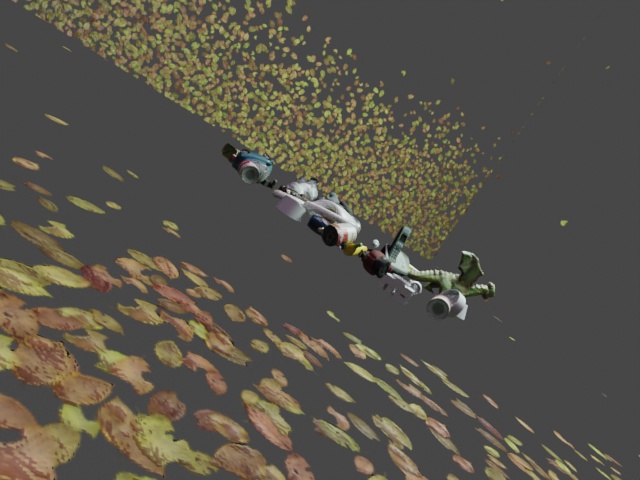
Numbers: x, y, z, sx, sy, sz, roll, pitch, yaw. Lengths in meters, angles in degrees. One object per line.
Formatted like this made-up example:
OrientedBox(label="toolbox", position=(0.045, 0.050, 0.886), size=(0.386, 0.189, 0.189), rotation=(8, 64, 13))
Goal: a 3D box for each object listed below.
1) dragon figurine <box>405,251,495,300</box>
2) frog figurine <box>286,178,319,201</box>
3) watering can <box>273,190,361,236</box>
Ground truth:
OrientedBox(label="dragon figurine", position=(0.553, 0.148, 2.133), size=(0.408, 0.241, 0.123), rotation=(34, 10, -10))
OrientedBox(label="frog figurine", position=(-0.090, -0.213, 2.320), size=(0.138, 0.120, 0.162), rotation=(24, 38, 19))
OrientedBox(label="watering can", position=(0.006, -0.093, 1.839), size=(0.350, 0.104, 0.222), rotation=(25, -3, 33))
